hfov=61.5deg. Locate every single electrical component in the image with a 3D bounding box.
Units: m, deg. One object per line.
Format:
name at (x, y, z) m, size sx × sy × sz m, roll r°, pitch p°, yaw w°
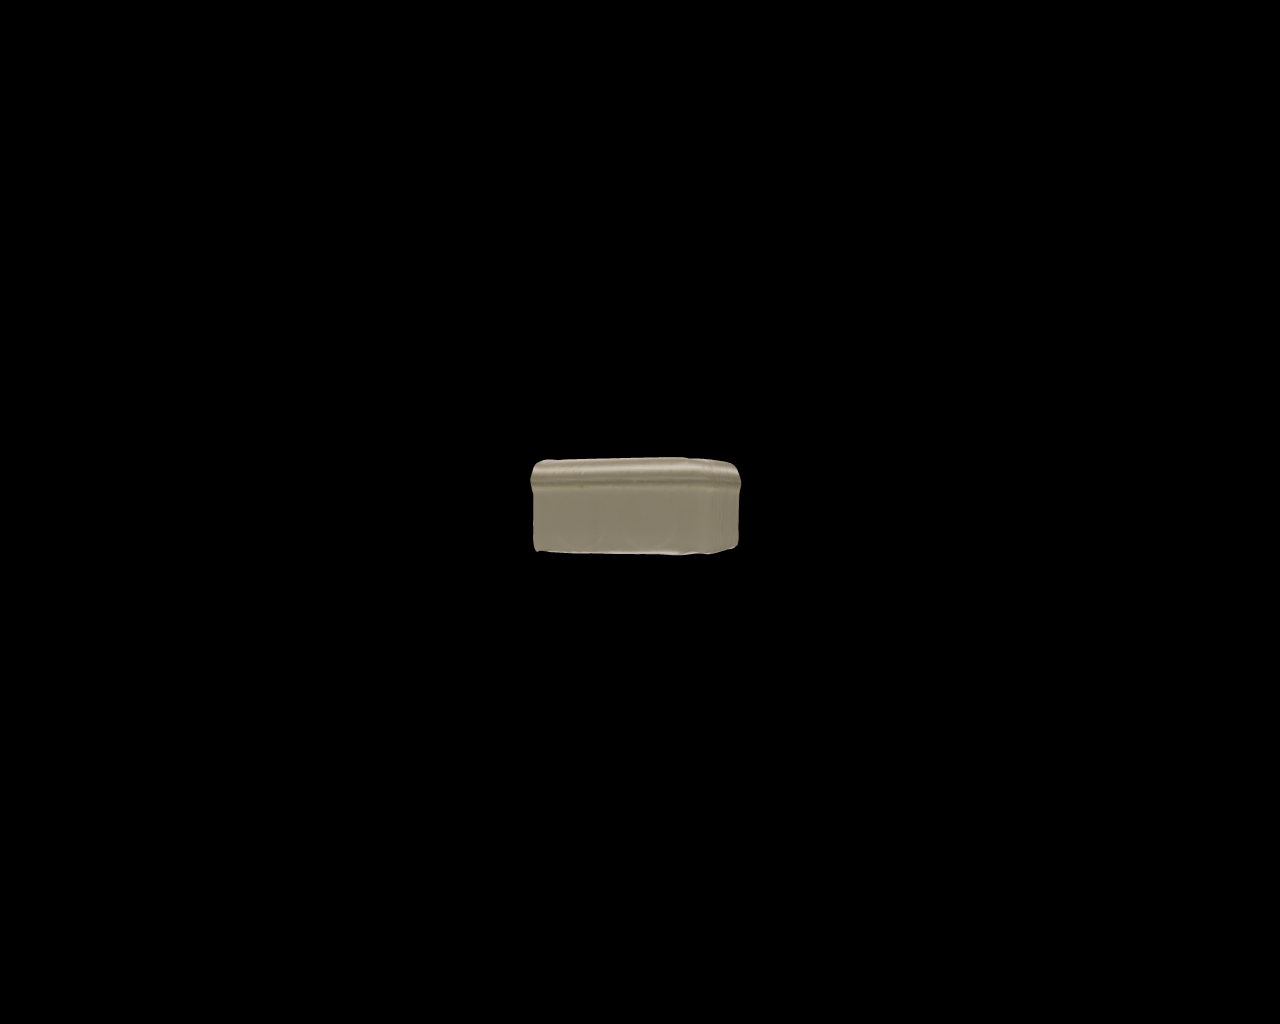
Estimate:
electrical component at (0.001, -0.003, 0.650) m, size 0.109 × 0.056 × 0.109 m, roll 0°, pitch 0°, yaw 15°
